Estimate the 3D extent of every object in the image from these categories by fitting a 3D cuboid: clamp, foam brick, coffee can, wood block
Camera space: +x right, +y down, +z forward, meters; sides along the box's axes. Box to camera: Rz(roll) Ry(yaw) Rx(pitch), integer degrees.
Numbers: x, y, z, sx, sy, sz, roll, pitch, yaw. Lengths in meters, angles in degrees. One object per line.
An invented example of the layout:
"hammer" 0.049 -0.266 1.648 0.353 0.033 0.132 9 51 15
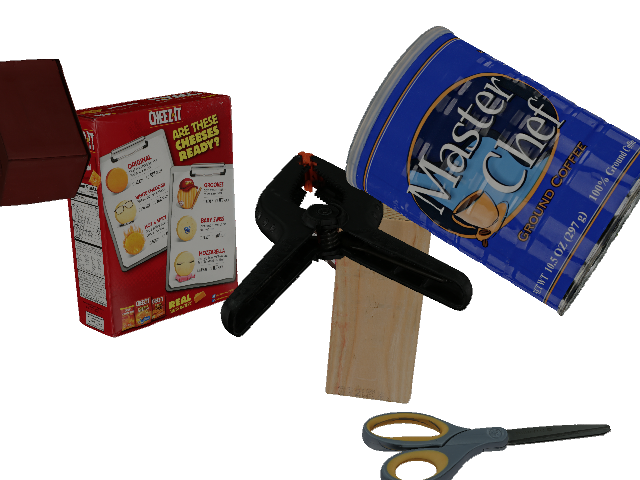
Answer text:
"clamp" 0.014 -0.004 0.763 0.164 0.036 0.210 -2 32 -2
"foam brick" -0.185 -0.068 0.676 0.051 0.078 0.053 -9 -27 -30
"coffee can" 0.099 -0.039 0.585 0.140 0.103 0.102 33 9 14
"wood block" 0.059 0.051 1.081 0.090 0.206 0.090 7 26 4

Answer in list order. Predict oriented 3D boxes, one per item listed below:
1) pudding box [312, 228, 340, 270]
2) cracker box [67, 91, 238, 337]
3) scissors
"pudding box" 0.055 0.004 1.502 0.113 0.039 0.090 -15 27 -22
"cracker box" -0.165 -0.031 1.057 0.072 0.214 0.163 14 22 42
"scissors" 0.132 0.171 0.851 0.202 0.016 0.096 4 32 8
